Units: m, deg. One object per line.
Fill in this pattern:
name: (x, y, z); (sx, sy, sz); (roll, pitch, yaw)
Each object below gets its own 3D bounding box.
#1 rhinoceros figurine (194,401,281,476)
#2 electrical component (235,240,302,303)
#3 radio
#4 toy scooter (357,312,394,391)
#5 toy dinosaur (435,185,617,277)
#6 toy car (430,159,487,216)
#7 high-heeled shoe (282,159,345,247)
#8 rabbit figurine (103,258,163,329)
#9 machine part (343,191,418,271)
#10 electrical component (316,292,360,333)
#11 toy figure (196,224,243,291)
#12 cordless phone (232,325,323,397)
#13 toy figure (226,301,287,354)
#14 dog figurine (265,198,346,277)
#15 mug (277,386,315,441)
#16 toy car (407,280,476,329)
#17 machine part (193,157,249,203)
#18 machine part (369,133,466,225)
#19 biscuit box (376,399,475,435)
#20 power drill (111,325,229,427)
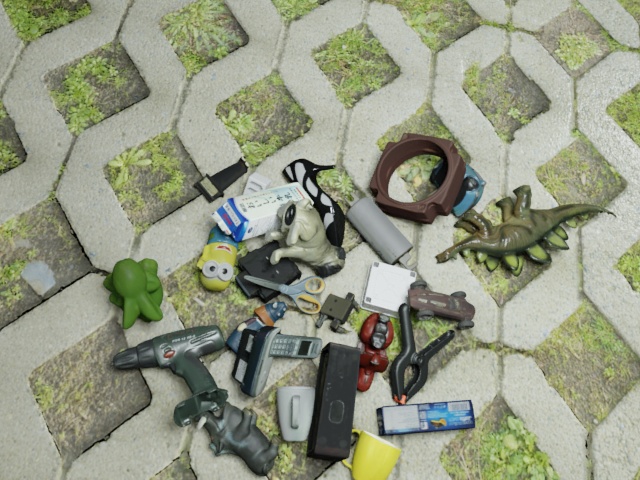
rhinoceros figurine: (-0.168, 0.398, 1.098); (0.190, 0.073, 0.112); (36, 79, 7)
electrical component: (-0.126, 0.076, 1.238); (0.134, 0.058, 0.115); (-35, 74, -19)
radio: (0.029, 0.332, 1.110); (0.073, 0.131, 0.229); (10, 67, -5)
toy scooter: (0.119, 0.232, 1.161); (0.075, 0.135, 0.184); (17, 65, 2)
toy dinosaur: (0.507, -0.026, 1.334); (0.471, 0.105, 0.198); (-23, 80, -6)
toy car: (0.361, -0.143, 1.370); (0.103, 0.109, 0.162); (-5, 54, -34)
high-heeled shoe: (-0.021, -0.082, 1.319); (0.145, 0.086, 0.248); (-7, 82, 22)
rabbit figurine: (-0.398, 0.108, 1.131); (0.121, 0.170, 0.159); (-15, 70, -12)
machine part: (0.142, -0.021, 1.299); (0.079, 0.079, 0.243); (-35, 77, -18)
electrical component: (0.045, 0.166, 1.231); (0.078, 0.045, 0.102); (11, 61, 28)
toy figure: (-0.224, 0.031, 1.234); (0.082, 0.089, 0.180); (0, 58, 7)
cordless phone: (-0.084, 0.260, 1.156); (0.184, 0.089, 0.146); (13, 92, -37)
toy figure: (-0.138, 0.187, 1.187); (0.058, 0.064, 0.154); (41, 71, 18)
dog figurine: (-0.004, -0.005, 1.201); (0.190, 0.172, 0.121); (13, 48, -29)
mug: (-0.048, 0.359, 1.109); (0.081, 0.109, 0.107); (1, 81, -10)
toy car: (0.280, 0.146, 1.217); (0.202, 0.053, 0.089); (18, 54, -33)
machine part: (-0.237, -0.152, 1.331); (0.139, 0.039, 0.084); (-40, 69, -18)
machine part: (0.236, -0.152, 1.306); (0.202, 0.087, 0.201); (18, 78, 29)
biscuit box: (0.226, 0.380, 1.151); (0.203, 0.062, 0.059); (-1, 68, -8)
power drill: (-0.292, 0.275, 1.102); (0.232, 0.085, 0.207); (-19, 40, -21)
